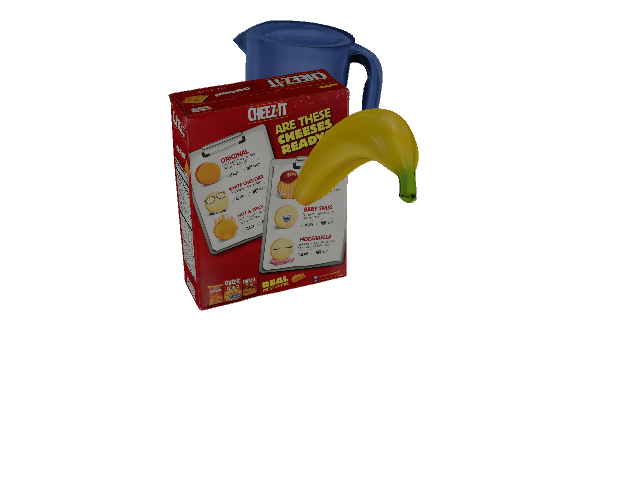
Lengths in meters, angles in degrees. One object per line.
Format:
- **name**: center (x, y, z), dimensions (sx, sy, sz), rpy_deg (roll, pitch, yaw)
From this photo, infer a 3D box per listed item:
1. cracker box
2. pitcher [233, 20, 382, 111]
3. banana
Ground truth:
- **cracker box**: center (-0.058, -0.051, 1.059), dimensions (0.164, 0.214, 0.072), rpy_deg (-12, 32, -19)
- **pitcher**: center (-0.024, -0.143, 1.325), dimensions (0.144, 0.243, 0.149), rpy_deg (-9, 28, -30)
- **banana**: center (0.025, -0.063, 0.796), dimensions (0.037, 0.069, 0.198), rpy_deg (24, -8, -20)
